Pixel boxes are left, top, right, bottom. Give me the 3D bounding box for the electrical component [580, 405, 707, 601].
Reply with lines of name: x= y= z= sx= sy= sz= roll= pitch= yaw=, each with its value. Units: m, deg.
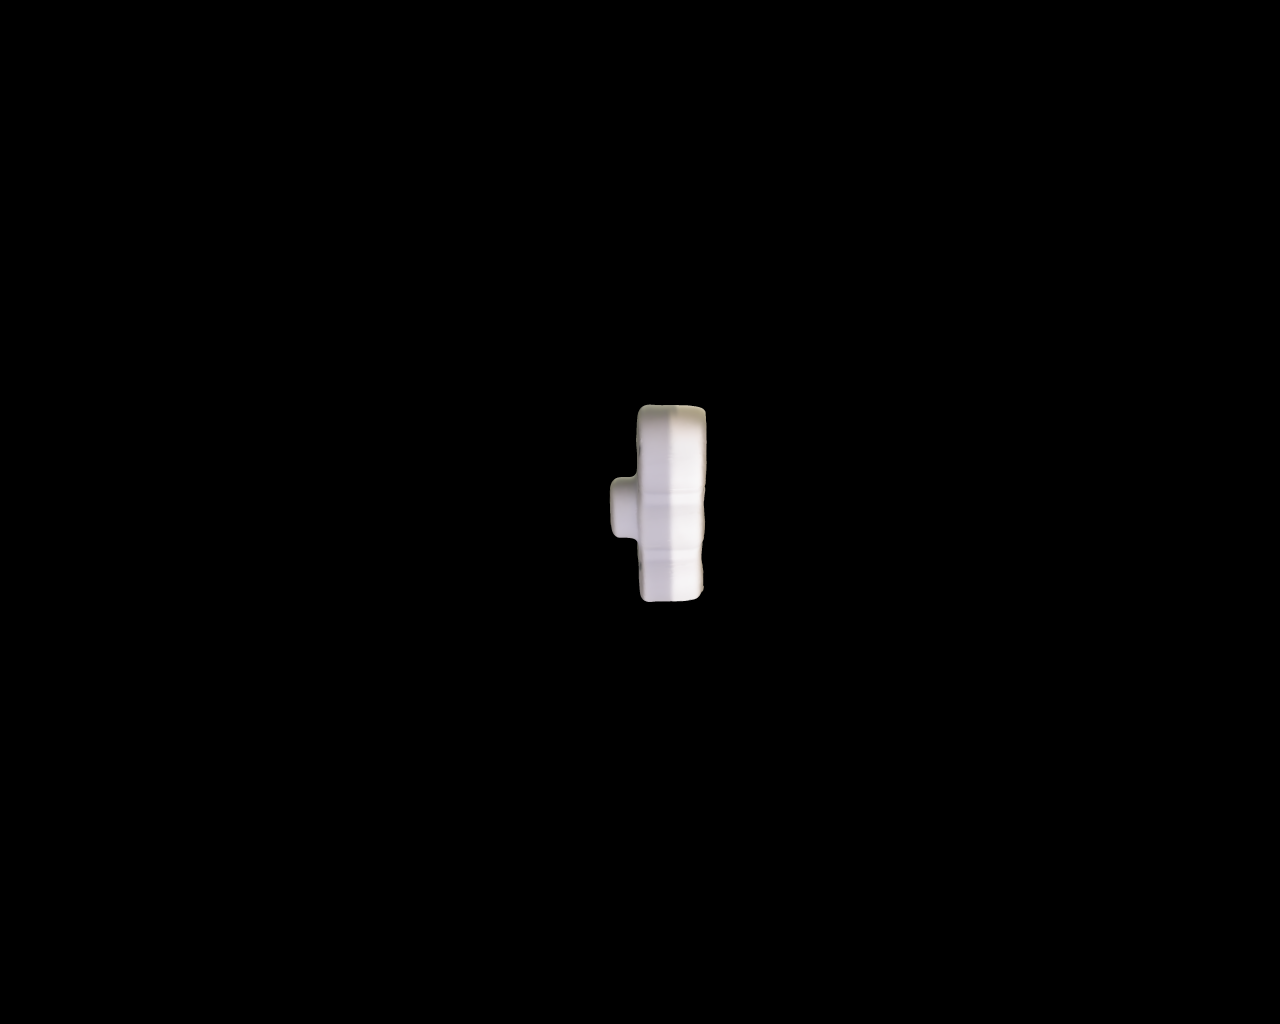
electrical component: x=0.001 y=-0.003 z=0.650 sx=0.074 sy=0.138 sz=0.052 roll=0 pitch=40 yaw=0
